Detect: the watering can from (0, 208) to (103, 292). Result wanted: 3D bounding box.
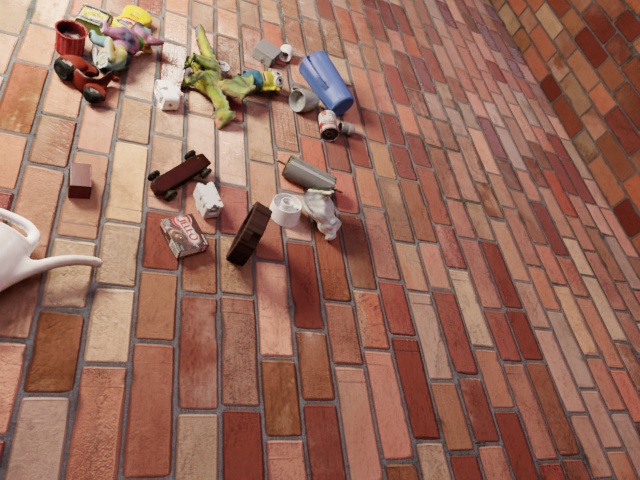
[{"bbox_3d":[-0.668,0.043,1.090,0.346,0.230,0.102,25,-43,-11],"label":"watering can"}]

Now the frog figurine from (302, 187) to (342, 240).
[{"bbox_3d":[0.005,-0.080,1.591,0.123,0.158,0.139,-1,13,-8],"label":"frog figurine"}]

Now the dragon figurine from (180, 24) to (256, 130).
[{"bbox_3d":[-0.336,-0.558,1.755,0.242,0.419,0.120,16,-30,-24],"label":"dragon figurine"}]
